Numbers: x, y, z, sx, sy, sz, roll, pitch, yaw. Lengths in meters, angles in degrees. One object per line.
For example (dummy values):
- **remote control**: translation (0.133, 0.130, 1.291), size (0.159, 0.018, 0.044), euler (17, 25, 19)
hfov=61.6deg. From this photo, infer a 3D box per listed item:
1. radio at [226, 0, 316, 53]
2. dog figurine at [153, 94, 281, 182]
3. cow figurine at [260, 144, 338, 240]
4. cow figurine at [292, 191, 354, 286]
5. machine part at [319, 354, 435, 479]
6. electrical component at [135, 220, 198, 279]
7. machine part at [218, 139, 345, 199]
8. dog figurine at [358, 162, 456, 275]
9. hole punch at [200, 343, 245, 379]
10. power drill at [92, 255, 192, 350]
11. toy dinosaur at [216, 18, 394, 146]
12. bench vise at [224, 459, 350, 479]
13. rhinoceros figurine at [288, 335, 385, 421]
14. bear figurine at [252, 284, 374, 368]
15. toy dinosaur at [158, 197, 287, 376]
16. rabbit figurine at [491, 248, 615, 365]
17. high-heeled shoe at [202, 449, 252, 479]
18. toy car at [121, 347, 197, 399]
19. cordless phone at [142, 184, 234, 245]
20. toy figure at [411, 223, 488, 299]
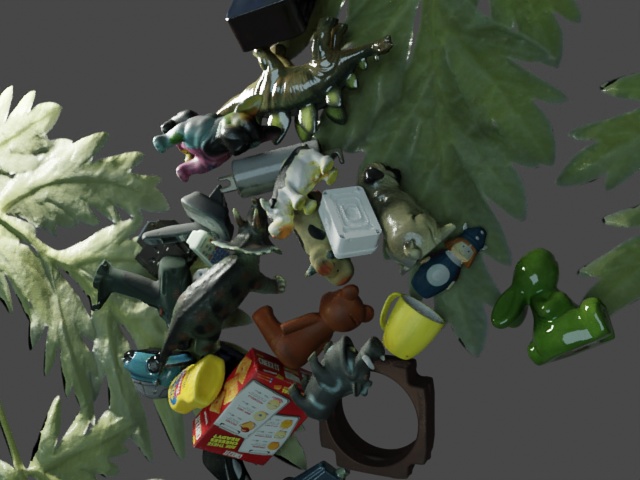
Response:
- **radio**: translation (-0.075, -0.443, 0.965), size (0.131, 0.073, 0.229), euler (-6, 52, 23)
- **dog figurine**: translation (-0.185, -0.204, 1.012), size (0.219, 0.192, 0.108), euler (-19, 121, 14)
- **cow figurine**: translation (-0.051, -0.086, 0.937), size (0.098, 0.068, 0.167), euler (36, 88, 24)
- **cow figurine**: translation (-0.002, -0.003, 0.986), size (0.085, 0.127, 0.195), euler (-39, 74, 24)
- **machine part**: translation (0.103, 0.310, 0.974), size (0.201, 0.087, 0.201), euler (0, 90, 24)
- **electrical component**: translation (-0.338, 0.022, 1.174), size (0.134, 0.058, 0.115), euler (40, 105, 17)
- **machine part**: translation (-0.076, -0.135, 1.015), size (0.243, 0.079, 0.079), euler (-14, 86, 6)
- **dog figurine**: translation (0.122, -0.049, 0.910), size (0.121, 0.172, 0.190), euler (-43, 83, 8)
- **hole punch**: translation (-0.199, 0.284, 1.117), size (0.116, 0.092, 0.142), euler (33, 110, 51)
- **power drill**: translation (-0.363, 0.129, 1.120), size (0.207, 0.086, 0.231), euler (15, 121, 2)
- **toy dinosaur**: translation (-0.067, -0.281, 1.019), size (0.472, 0.105, 0.198), euler (-8, 93, 35)
- **bench vise**: translation (-0.055, 0.481, 1.007), size (0.240, 0.129, 0.223), euler (-39, 110, 13)
- **rhinoceros figurine**: translation (0.031, 0.232, 0.917), size (0.112, 0.073, 0.190), euler (45, 108, 18)
- **bear figurine**: translation (-0.009, 0.145, 1.008), size (0.196, 0.120, 0.132), euler (-41, 42, 0)
- **toy dinosaur**: translation (-0.200, 0.106, 1.017), size (0.131, 0.192, 0.405), euler (37, 83, 28)
- **rabbit figurine**: translation (0.360, 0.102, 0.856), size (0.159, 0.121, 0.170), euler (-33, 61, 28)
- **high-heeled shoe**: translation (-0.164, 0.489, 1.127), size (0.086, 0.145, 0.249), euler (-29, 52, 26)
- **toy car**: translation (-0.352, 0.289, 1.159), size (0.162, 0.109, 0.103), euler (-1, 84, 27)
- **cordless phone**: translation (-0.269, -0.035, 1.067), size (0.184, 0.146, 0.089), euler (-12, 74, -6)
- **toy figure**: translation (0.227, 0.037, 0.926), size (0.064, 0.058, 0.154), euler (36, 109, -23)
